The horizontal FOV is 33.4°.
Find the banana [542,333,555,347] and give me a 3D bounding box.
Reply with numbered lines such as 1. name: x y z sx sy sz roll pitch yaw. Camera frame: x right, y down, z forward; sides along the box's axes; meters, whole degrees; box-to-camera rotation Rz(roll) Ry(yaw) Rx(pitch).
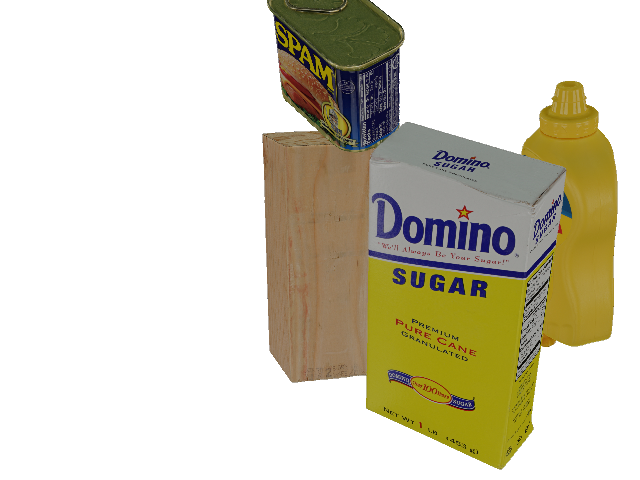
1. banana: 0.180 0.048 1.061 0.069 0.037 0.198 -33 36 -19

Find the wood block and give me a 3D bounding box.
1. wood block: 0.004 0.010 0.946 0.090 0.206 0.091 -4 13 -14

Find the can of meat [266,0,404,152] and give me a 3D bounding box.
1. can of meat: 0.011 -0.120 0.730 0.057 0.084 0.102 -30 54 -19

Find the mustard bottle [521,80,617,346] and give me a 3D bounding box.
1. mustard bottle: 0.182 -0.024 0.788 0.058 0.192 0.096 -11 27 -12

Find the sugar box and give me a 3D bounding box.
1. sugar box: 0.072 0.032 0.571 0.093 0.176 0.048 20 42 28
